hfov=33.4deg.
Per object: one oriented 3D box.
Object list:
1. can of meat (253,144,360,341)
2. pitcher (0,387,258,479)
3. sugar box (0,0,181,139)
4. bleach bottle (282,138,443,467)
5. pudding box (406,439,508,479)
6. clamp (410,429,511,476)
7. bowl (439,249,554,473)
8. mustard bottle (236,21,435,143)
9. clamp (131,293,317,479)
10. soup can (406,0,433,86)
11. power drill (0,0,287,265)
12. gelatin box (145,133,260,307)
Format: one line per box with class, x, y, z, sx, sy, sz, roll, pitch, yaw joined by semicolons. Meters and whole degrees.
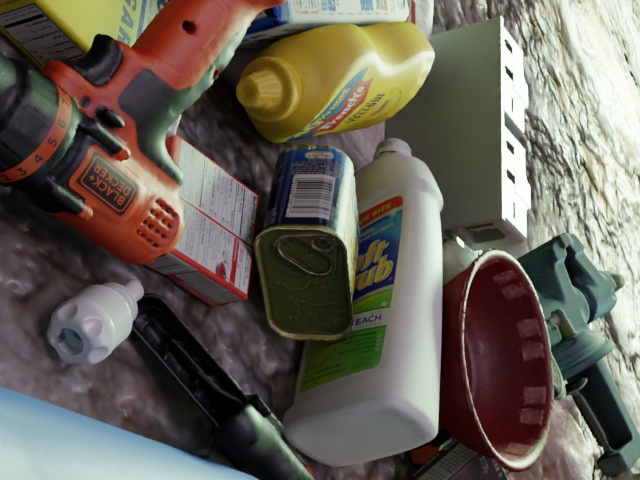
can of meat;-0.005;0.001;0.691;0.084;0.057;0.102;-81;168;-45
pitcher;-0.104;0.144;0.436;0.242;0.145;0.149;33;81;-55
sugar box;-0.130;-0.137;0.561;0.176;0.048;0.093;44;47;-43
bleach bottle;0.038;0.029;0.760;0.068;0.103;0.250;43;39;-36
pudding box;0.109;0.218;0.820;0.090;0.039;0.113;-36;114;-21
clamp;0.140;0.224;0.910;0.209;0.036;0.164;31;52;-50
bowl;0.117;0.090;0.785;0.161;0.055;0.162;23;62;-53
mustard bottle;0.002;-0.107;0.727;0.058;0.096;0.191;57;30;8
clamp;-0.039;0.109;0.592;0.171;0.039;0.120;53;-2;-38
soup can;0.057;-0.178;0.871;0.068;0.069;0.102;39;48;-48
power drill;-0.097;-0.101;0.513;0.187;0.057;0.184;-59;140;-11
gelatin box;-0.074;-0.010;0.632;0.089;0.030;0.073;38;49;-49
